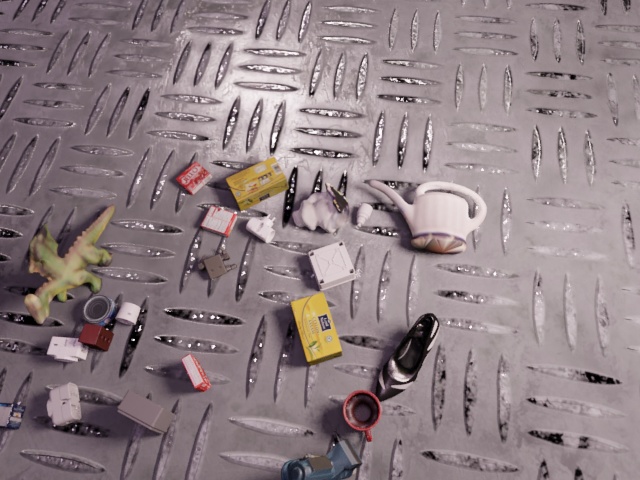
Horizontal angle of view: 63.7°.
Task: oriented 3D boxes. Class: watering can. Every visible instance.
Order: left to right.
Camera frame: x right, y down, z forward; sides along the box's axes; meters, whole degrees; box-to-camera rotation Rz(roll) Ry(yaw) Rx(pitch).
[{"bbox_3d":[0.304,-0.073,1.494,0.348,0.102,0.229,6,64,7],"label":"watering can"}]

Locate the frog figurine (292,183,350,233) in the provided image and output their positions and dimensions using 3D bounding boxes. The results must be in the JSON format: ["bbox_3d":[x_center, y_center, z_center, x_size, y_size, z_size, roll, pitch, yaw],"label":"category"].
[{"bbox_3d":[0.005,-0.077,1.536,0.157,0.123,0.139,-38,72,25],"label":"frog figurine"}]

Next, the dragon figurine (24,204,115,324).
[{"bbox_3d":[-0.705,0.037,1.440,0.122,0.238,0.418,3,66,11],"label":"dragon figurine"}]
